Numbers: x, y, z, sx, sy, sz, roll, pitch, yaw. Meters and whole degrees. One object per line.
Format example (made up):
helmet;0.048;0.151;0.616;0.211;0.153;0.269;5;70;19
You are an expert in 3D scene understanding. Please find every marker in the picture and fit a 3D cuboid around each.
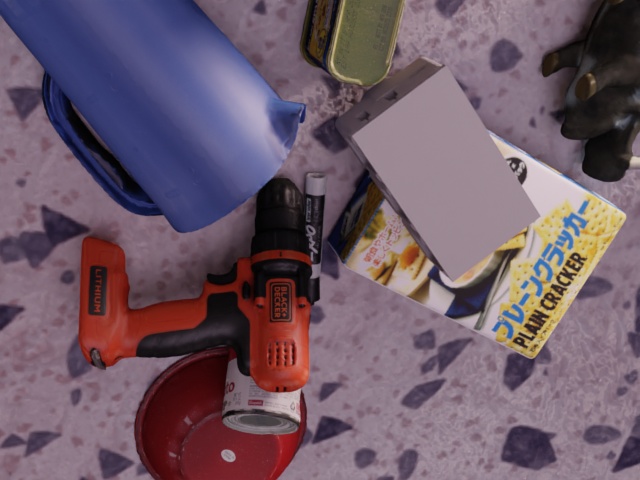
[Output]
marker;-0.006;0.001;0.935;0.020;0.020;0.121;-2;110;-14

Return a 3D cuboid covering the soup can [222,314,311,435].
soup can;-0.045;0.109;0.912;0.068;0.069;0.102;14;64;-19

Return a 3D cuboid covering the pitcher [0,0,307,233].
pitcher;-0.141;-0.128;0.803;0.149;0.145;0.242;-44;111;-9

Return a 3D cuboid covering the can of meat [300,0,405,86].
can of meat;0.027;-0.177;0.842;0.057;0.084;0.102;7;107;-16

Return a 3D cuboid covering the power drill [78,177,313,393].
power drill;-0.099;0.034;0.874;0.187;0.057;0.184;-1;67;-1

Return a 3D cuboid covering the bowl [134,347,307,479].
bowl;-0.085;0.180;0.964;0.162;0.055;0.162;-5;111;-12
